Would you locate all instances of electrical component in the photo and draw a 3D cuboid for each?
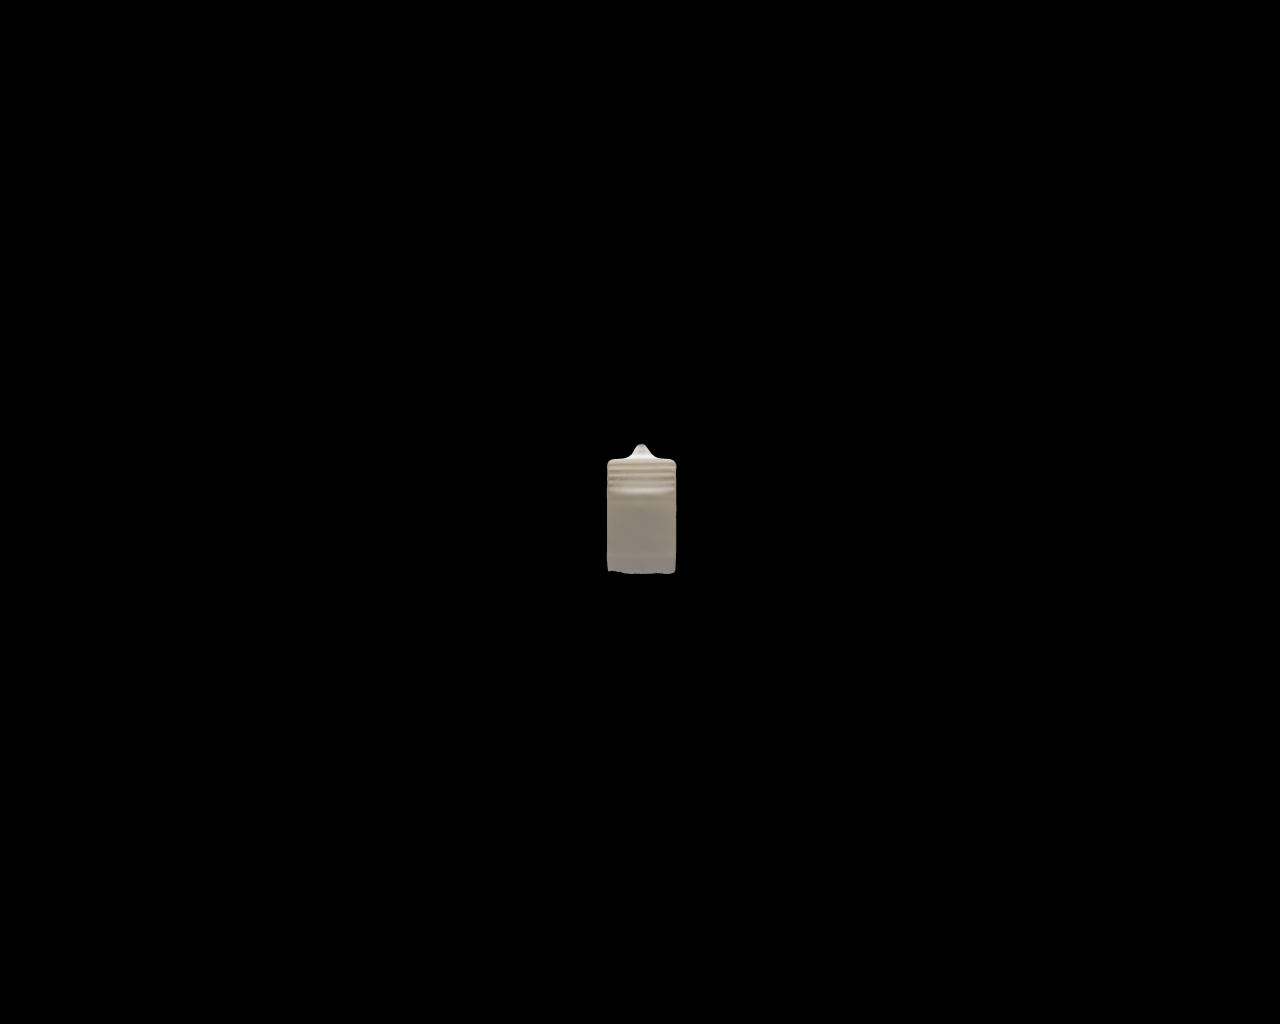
[{"bbox_3d":[0.001,-0.003,0.650,0.043,0.081,0.043,0,0,0],"label":"electrical component"}]
